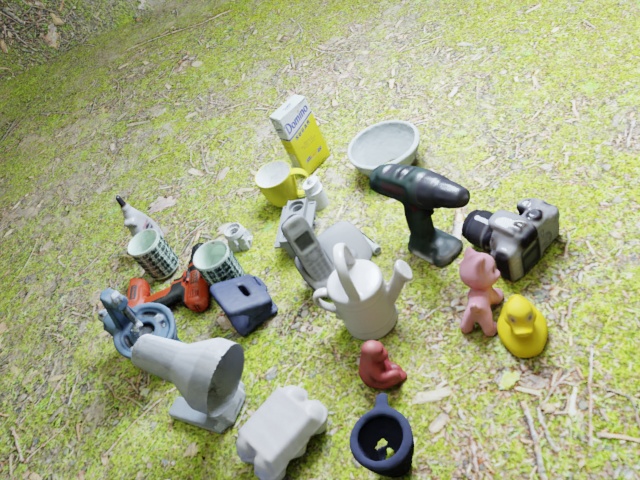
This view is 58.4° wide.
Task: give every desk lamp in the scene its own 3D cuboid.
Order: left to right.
[{"bbox_3d":[-0.206,0.237,0.959,0.202,0.214,0.118,4,51,29],"label":"desk lamp"}]

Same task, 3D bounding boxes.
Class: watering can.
[{"bbox_3d":[0.070,0.078,0.991,0.173,0.195,0.100,-29,43,-2],"label":"watering can"}]

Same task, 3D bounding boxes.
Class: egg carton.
[{"bbox_3d":[-0.062,0.310,0.925,0.107,0.070,0.150,26,64,41],"label":"egg carton"}]

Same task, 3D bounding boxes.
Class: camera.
[{"bbox_3d":[0.334,-0.022,1.027,0.143,0.101,0.136,-43,45,-17],"label":"camera"}]

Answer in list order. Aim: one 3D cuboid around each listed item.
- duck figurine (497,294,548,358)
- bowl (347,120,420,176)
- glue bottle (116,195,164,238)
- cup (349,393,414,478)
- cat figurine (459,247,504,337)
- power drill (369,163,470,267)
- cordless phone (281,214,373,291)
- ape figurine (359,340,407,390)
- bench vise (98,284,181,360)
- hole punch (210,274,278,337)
[{"bbox_3d":[0.317,0.123,0.908,0.077,0.086,0.104,-11,45,16],"label":"duck figurine"},{"bbox_3d":[0.150,-0.193,1.298,0.167,0.075,0.167,-14,45,14],"label":"bowl"},{"bbox_3d":[-0.436,-0.042,1.366,0.037,0.174,0.078,-12,45,15],"label":"glue bottle"},{"bbox_3d":[0.099,0.296,0.842,0.091,0.095,0.117,-11,45,16],"label":"cup"},{"bbox_3d":[0.263,0.077,0.954,0.067,0.118,0.128,-1,49,26],"label":"cat figurine"},{"bbox_3d":[0.193,-0.051,1.044,0.076,0.209,0.228,-44,46,-17],"label":"power drill"},{"bbox_3d":[0.010,0.004,1.097,0.148,0.185,0.093,-41,45,-15],"label":"cordless phone"},{"bbox_3d":[0.094,0.199,0.939,0.076,0.092,0.077,-17,44,11],"label":"ape figurine"},{"bbox_3d":[-0.377,0.166,1.105,0.206,0.220,0.121,-4,48,23],"label":"bench vise"},{"bbox_3d":[-0.152,0.115,1.139,0.101,0.091,0.108,-37,44,-11],"label":"hole punch"}]
